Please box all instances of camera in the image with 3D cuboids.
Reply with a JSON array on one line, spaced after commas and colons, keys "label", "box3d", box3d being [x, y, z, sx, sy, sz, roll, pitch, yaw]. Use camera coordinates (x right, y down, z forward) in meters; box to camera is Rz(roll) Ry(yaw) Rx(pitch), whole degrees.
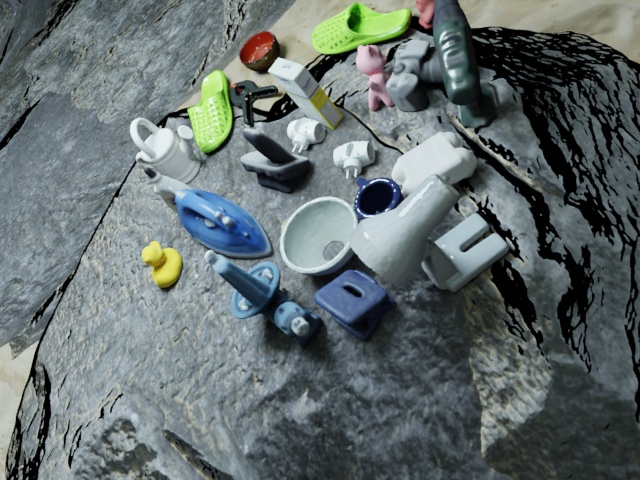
[{"label": "camera", "box3d": [0.221, -0.351, 1.181, 0.136, 0.101, 0.143, 11, 68, 36]}]

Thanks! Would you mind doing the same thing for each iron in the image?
[{"label": "iron", "box3d": [-0.221, -0.046, 1.234, 0.257, 0.142, 0.119, 24, 76, 39]}]

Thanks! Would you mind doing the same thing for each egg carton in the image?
[{"label": "egg carton", "box3d": [0.212, -0.132, 1.072, 0.150, 0.070, 0.107, -33, 50, 10]}]

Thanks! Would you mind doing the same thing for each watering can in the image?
[{"label": "watering can", "box3d": [-0.385, -0.230, 1.412, 0.173, 0.195, 0.100, -35, 50, 8]}]

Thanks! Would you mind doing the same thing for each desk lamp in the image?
[{"label": "desk lamp", "box3d": [0.172, -0.003, 0.921, 0.203, 0.214, 0.117, -38, 49, 5]}]

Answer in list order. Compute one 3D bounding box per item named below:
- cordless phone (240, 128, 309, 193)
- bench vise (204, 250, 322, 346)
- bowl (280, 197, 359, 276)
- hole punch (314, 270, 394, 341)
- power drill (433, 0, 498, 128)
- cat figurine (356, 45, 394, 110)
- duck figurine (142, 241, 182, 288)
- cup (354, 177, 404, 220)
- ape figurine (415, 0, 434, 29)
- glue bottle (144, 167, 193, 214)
[{"label": "cordless phone", "box3d": [-0.123, -0.193, 1.236, 0.147, 0.186, 0.094, 14, 70, 37]}, {"label": "bench vise", "box3d": [-0.098, 0.090, 1.024, 0.206, 0.220, 0.121, 10, 68, 35]}, {"label": "bowl", "box3d": [0.010, 0.004, 1.107, 0.167, 0.075, 0.167, -15, 55, 23]}, {"label": "hole punch", "box3d": [0.058, 0.103, 1.005, 0.108, 0.091, 0.101, 31, 81, 40]}, {"label": "power drill", "box3d": [0.265, -0.319, 1.063, 0.075, 0.209, 0.229, -16, 55, 23]}, {"label": "cat figurine", "box3d": [0.115, -0.366, 1.243, 0.067, 0.118, 0.128, -14, 56, 24]}, {"label": "duck figurine", "box3d": [-0.367, 0.051, 1.300, 0.077, 0.086, 0.104, -22, 53, 18]}, {"label": "cup", "box3d": [0.115, -0.063, 1.071, 0.091, 0.095, 0.117, -41, 49, 3]}, {"label": "ape figurine", "box3d": [0.240, -0.521, 1.280, 0.076, 0.092, 0.078, -2, 61, 30]}, {"label": "glue bottle", "box3d": [-0.348, -0.117, 1.334, 0.078, 0.174, 0.037, -18, 54, 21]}]
